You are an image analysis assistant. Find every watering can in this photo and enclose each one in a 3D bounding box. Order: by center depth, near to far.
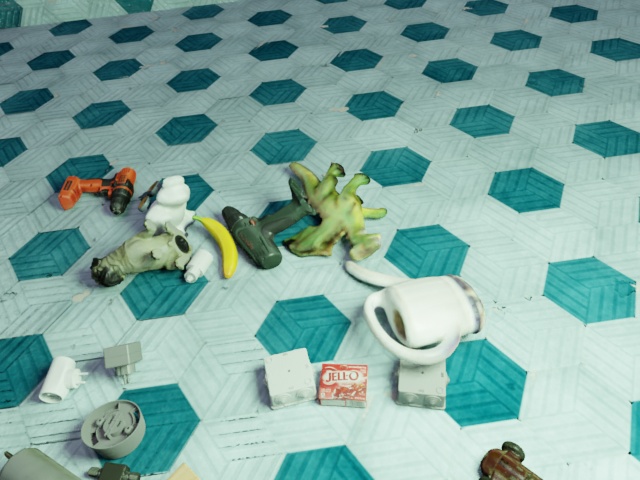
[{"bbox_3d":[0.188,0.119,1.049,0.225,0.102,0.354,-10,31,-11],"label":"watering can"}]

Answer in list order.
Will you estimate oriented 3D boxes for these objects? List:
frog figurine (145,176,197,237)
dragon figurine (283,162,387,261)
[{"bbox_3d":[-0.378,-0.085,1.276,0.123,0.155,0.140,18,50,26],"label":"frog figurine"},{"bbox_3d":[0.004,-0.064,1.268,0.414,0.119,0.246,24,59,38],"label":"dragon figurine"}]
